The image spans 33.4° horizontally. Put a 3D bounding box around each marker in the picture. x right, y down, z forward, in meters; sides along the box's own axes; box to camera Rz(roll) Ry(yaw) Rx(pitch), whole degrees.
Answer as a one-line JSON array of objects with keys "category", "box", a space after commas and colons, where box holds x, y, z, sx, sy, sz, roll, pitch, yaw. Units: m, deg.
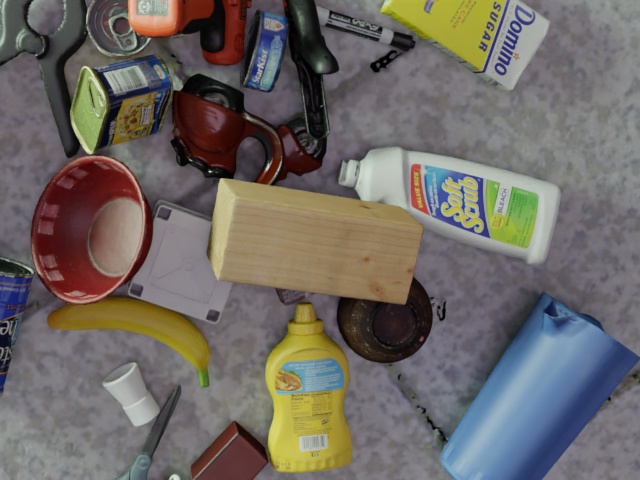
[{"category": "marker", "box": [0.050, -0.237, 1.203, 0.121, 0.020, 0.020, 15, 95, -11]}]

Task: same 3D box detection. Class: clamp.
[{"category": "clamp", "box": [-0.298, -0.200, 1.141, 0.164, 0.036, 0.210, 28, 96, -13]}, {"category": "clamp", "box": [-0.010, -0.206, 1.137, 0.039, 0.120, 0.171, -7, 67, -17]}]

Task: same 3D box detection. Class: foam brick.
[{"category": "foam brick", "box": [-0.104, 0.257, 1.225, 0.051, 0.053, 0.078, 43, 90, -12]}]

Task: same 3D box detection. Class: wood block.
[{"category": "wood block", "box": [-0.007, 0.001, 1.132, 0.205, 0.091, 0.090, 8, 105, -16]}]

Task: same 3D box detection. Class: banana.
[{"category": "banana", "box": [-0.202, 0.101, 1.194, 0.197, 0.037, 0.069, 24, 84, -10]}]

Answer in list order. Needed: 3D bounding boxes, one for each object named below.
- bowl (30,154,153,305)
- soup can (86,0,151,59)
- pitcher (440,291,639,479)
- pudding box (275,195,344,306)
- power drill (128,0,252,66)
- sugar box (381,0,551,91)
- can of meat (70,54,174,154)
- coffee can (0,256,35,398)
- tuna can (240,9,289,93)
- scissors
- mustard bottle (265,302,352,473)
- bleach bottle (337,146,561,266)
[{"category": "bowl", "box": [-0.233, -0.008, 1.144, 0.162, 0.055, 0.162, -6, 78, 29]}, {"category": "soup can", "box": [-0.208, -0.225, 1.119, 0.068, 0.102, 0.068, -1, 98, -9]}, {"category": "pitcher", "box": [0.256, 0.195, 1.246, 0.149, 0.145, 0.243, 35, 94, 0]}, {"category": "pudding box", "box": [-0.009, 0.011, 1.215, 0.113, 0.039, 0.090, -24, 100, -6]}, {"category": "power drill", "box": [-0.125, -0.273, 1.089, 0.057, 0.187, 0.184, 4, 99, 21]}, {"category": "sugar box", "box": [0.166, -0.253, 1.206, 0.176, 0.048, 0.093, 30, 91, -11]}, {"category": "can of meat", "box": [-0.207, -0.144, 1.122, 0.083, 0.102, 0.057, -20, 68, -32]}, {"category": "coffee can", "box": [-0.371, 0.089, 1.133, 0.102, 0.103, 0.140, 15, 94, -11]}, {"category": "tuna can", "box": [-0.061, -0.204, 1.155, 0.033, 0.086, 0.086, 12, 95, -13]}, {"category": "scissors", "box": [-0.193, 0.272, 1.231, 0.096, 0.016, 0.202, 41, 90, -13]}, {"category": "mustard bottle", "box": [-0.014, 0.167, 1.224, 0.096, 0.058, 0.191, -3, 98, -9]}, {"category": "bleach bottle", "box": [0.142, -0.044, 1.222, 0.250, 0.068, 0.102, 12, 96, -8]}]
